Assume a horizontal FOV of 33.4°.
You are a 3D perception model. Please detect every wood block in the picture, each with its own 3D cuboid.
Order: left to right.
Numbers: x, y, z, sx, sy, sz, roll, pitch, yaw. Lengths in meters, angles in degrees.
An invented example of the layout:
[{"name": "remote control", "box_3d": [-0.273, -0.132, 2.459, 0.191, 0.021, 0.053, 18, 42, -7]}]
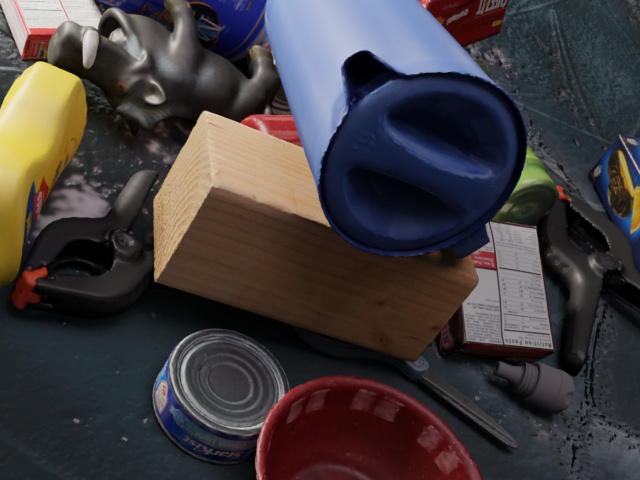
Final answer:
[{"name": "wood block", "box_3d": [-0.005, 0.001, 0.749, 0.205, 0.090, 0.091, 19, 34, -23]}]

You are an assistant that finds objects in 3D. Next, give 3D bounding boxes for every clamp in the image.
[{"name": "clamp", "box_3d": [-0.143, 0.003, 0.738, 0.171, 0.039, 0.120, -10, 48, -47]}, {"name": "clamp", "box_3d": [0.262, 0.034, 0.957, 0.164, 0.036, 0.210, 3, 46, -18]}]

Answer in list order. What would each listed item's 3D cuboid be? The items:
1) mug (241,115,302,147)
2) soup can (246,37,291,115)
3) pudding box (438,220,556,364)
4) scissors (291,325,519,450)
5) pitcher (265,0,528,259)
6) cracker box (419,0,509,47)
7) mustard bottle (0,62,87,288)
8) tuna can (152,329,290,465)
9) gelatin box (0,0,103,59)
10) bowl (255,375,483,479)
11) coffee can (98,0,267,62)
[{"name": "mug", "box_3d": [-0.020, -0.045, 0.835, 0.081, 0.093, 0.117, -1, 86, -27]}, {"name": "soup can", "box_3d": [-0.033, -0.169, 0.955, 0.068, 0.069, 0.102, 8, 46, -26]}, {"name": "pudding box", "box_3d": [0.137, 0.039, 0.856, 0.089, 0.039, 0.113, 9, 66, -27]}, {"name": "scissors", "box_3d": [0.053, 0.094, 0.785, 0.202, 0.016, 0.096, 48, 40, 19]}, {"name": "pitcher", "box_3d": [0.041, -0.101, 0.739, 0.144, 0.149, 0.243, 3, 35, -19]}, {"name": "cracker box", "box_3d": [0.058, -0.256, 1.053, 0.214, 0.072, 0.163, 29, 36, 27]}, {"name": "mustard bottle", "box_3d": [-0.204, -0.025, 0.681, 0.058, 0.096, 0.191, 24, 41, -12]}, {"name": "tuna can", "box_3d": [-0.063, 0.100, 0.693, 0.086, 0.034, 0.086, 17, 43, -17]}, {"name": "gelatin box", "box_3d": [-0.221, -0.188, 0.885, 0.073, 0.030, 0.089, -6, 53, -35]}, {"name": "bowl", "box_3d": [0.025, 0.166, 0.666, 0.162, 0.055, 0.162, 18, 42, -17]}, {"name": "coffee can", "box_3d": [-0.115, -0.225, 0.909, 0.140, 0.103, 0.103, 20, 40, -36]}]
